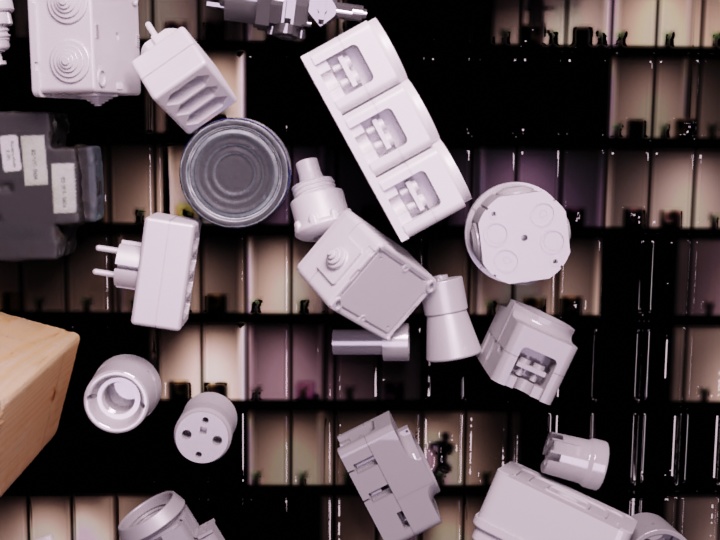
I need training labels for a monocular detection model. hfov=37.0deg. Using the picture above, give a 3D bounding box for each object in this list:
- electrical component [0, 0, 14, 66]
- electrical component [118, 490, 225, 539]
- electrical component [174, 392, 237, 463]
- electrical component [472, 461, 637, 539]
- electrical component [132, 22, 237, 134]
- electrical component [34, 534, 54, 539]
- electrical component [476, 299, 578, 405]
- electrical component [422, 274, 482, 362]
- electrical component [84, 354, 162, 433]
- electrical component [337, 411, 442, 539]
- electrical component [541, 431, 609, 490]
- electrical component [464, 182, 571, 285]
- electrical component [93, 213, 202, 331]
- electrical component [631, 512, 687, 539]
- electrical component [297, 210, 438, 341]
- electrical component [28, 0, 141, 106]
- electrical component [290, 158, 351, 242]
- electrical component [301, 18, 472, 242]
[{"bbox_3d":[-0.280,-0.192,0.807,0.040,0.040,0.078,-11,98,0],"label":"electrical component"},{"bbox_3d":[-0.155,0.214,0.856,0.078,0.058,0.057,-29,100,2],"label":"electrical component"},{"bbox_3d":[-0.121,0.124,0.845,0.045,0.055,0.045,0,97,-2],"label":"electrical component"},{"bbox_3d":[0.151,0.201,0.837,0.113,0.078,0.057,23,94,18],"label":"electrical component"},{"bbox_3d":[-0.139,-0.155,0.808,0.047,0.065,0.076,-34,68,3],"label":"electrical component"},{"bbox_3d":[-0.271,0.324,0.865,0.105,0.060,0.186,-20,98,1],"label":"electrical component"},{"bbox_3d":[0.128,0.059,0.826,0.050,0.089,0.055,24,96,-5],"label":"electrical component"},{"bbox_3d":[0.069,0.036,0.847,0.044,0.044,0.065,-10,93,0],"label":"electrical component"},{"bbox_3d":[-0.187,0.098,0.844,0.055,0.047,0.055,0,97,-2],"label":"electrical component"},{"bbox_3d":[0.027,0.164,0.857,0.056,0.050,0.089,-27,97,2],"label":"electrical component"},{"bbox_3d":[0.173,0.152,0.866,0.046,0.040,0.040,14,97,1],"label":"electrical component"},{"bbox_3d":[0.123,-0.027,0.834,0.080,0.051,0.080,0,97,-2],"label":"electrical component"},{"bbox_3d":[-0.168,-0.002,0.831,0.076,0.047,0.083,9,97,-3],"label":"electrical component"},{"bbox_3d":[0.237,0.228,0.873,0.055,0.047,0.055,0,97,-2],"label":"electrical component"},{"bbox_3d":[0.000,0.000,0.812,0.061,0.061,0.096,-50,138,7],"label":"electrical component"},{"bbox_3d":[-0.198,-0.170,0.784,0.048,0.100,0.099,1,98,11],"label":"electrical component"},{"bbox_3d":[-0.033,-0.055,0.831,0.048,0.048,0.062,-16,80,1],"label":"electrical component"},{"bbox_3d":[0.020,-0.105,0.802,0.062,0.089,0.150,-29,97,2],"label":"electrical component"}]
